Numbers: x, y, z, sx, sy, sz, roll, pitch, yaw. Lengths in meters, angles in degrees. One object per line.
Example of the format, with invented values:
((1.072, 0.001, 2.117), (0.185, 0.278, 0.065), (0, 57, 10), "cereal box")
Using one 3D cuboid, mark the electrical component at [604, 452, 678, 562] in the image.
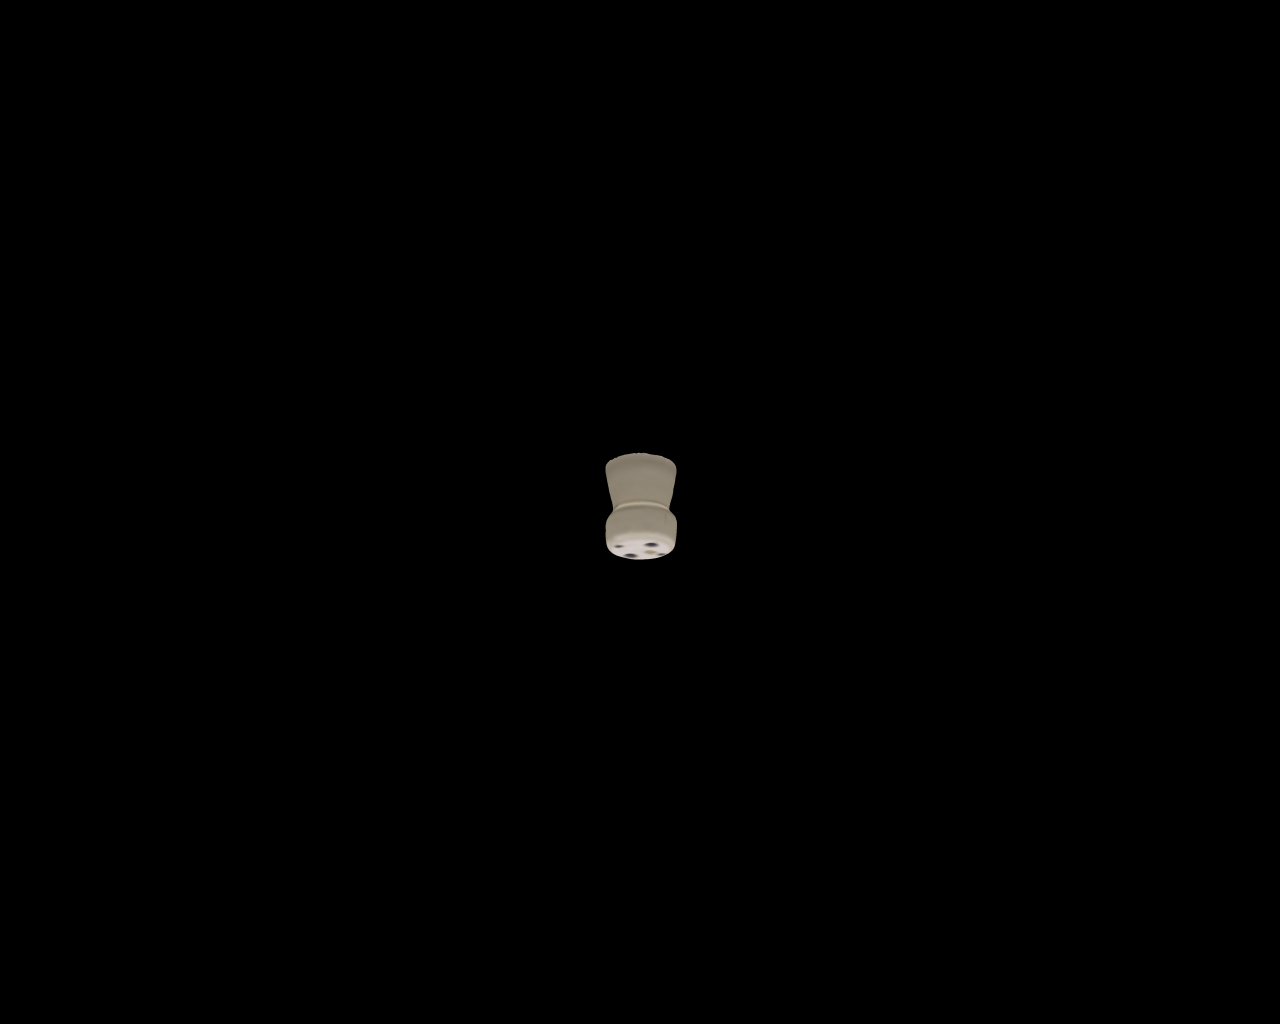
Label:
((0.001, -0.003, 0.650), (0.045, 0.055, 0.044), (0, -22, 0), "electrical component")
